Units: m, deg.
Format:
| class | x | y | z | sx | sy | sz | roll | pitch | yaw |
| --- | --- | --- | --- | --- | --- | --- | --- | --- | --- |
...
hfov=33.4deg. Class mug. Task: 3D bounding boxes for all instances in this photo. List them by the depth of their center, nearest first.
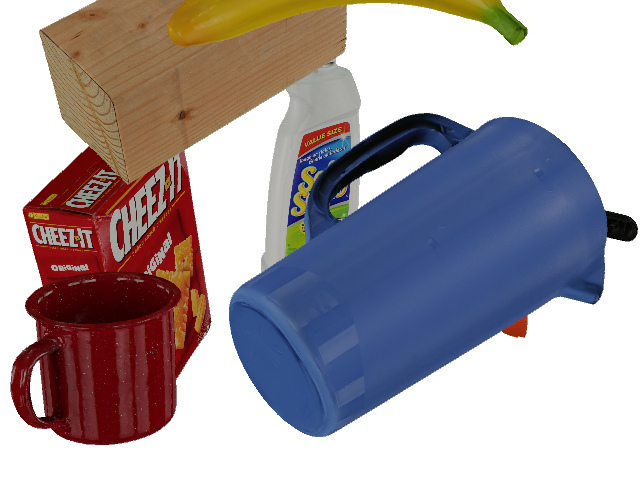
| class | x | y | z | sx | sy | sz | roll | pitch | yaw |
| --- | --- | --- | --- | --- | --- | --- | --- | --- | --- |
| mug | -0.137 | 0.075 | 0.648 | 0.093 | 0.081 | 0.117 | 12 | 21 | 32 |

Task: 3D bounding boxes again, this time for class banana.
| class | x | y | z | sx | sy | sz | roll | pitch | yaw |
| --- | --- | --- | --- | --- | --- | --- | --- | --- | --- |
| banana | 0.014 | -0.139 | 0.588 | 0.197 | 0.069 | 0.037 | -3 | -41 | -7 |

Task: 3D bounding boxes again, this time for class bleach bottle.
| class | x | y | z | sx | sy | sz | roll | pitch | yaw |
| --- | --- | --- | --- | --- | --- | --- | --- | --- | --- |
| bleach bottle | -0.011 | -0.078 | 1.089 | 0.102 | 0.251 | 0.068 | -5 | 27 | -12 |

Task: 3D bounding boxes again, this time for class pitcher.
| class | x | y | z | sx | sy | sz | roll | pitch | yaw |
| --- | --- | --- | --- | --- | --- | --- | --- | --- | --- |
| pitcher | 0.057 | 0.017 | 0.713 | 0.242 | 0.145 | 0.149 | -30 | 23 | -26 |

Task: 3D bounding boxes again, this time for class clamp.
| class | x | y | z | sx | sy | sz | roll | pitch | yaw |
| --- | --- | --- | --- | --- | --- | --- | --- | --- | --- |
| clamp | 0.228 | -0.028 | 1.059 | 0.120 | 0.039 | 0.171 | -9 | 34 | -15 |

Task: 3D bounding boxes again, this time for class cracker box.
| class | x | y | z | sx | sy | sz | roll | pitch | yaw |
| --- | --- | --- | --- | --- | --- | --- | --- | --- | --- |
| cracker box | -0.161 | 0.028 | 0.907 | 0.072 | 0.214 | 0.164 | 6 | 33 | 16 |

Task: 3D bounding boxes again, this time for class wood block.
| class | x | y | z | sx | sy | sz | roll | pitch | yaw |
| --- | --- | --- | --- | --- | --- | --- | --- | --- | --- |
| wood block | -0.086 | -0.144 | 0.779 | 0.205 | 0.090 | 0.091 | -35 | -29 | -23 |

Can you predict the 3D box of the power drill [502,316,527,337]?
| class | x | y | z | sx | sy | sz | roll | pitch | yaw |
| --- | --- | --- | --- | --- | --- | --- | --- | --- | --- |
| power drill | 0.134 | 0.080 | 1.207 | 0.187 | 0.057 | 0.184 | -3 | 27 | -1 |
